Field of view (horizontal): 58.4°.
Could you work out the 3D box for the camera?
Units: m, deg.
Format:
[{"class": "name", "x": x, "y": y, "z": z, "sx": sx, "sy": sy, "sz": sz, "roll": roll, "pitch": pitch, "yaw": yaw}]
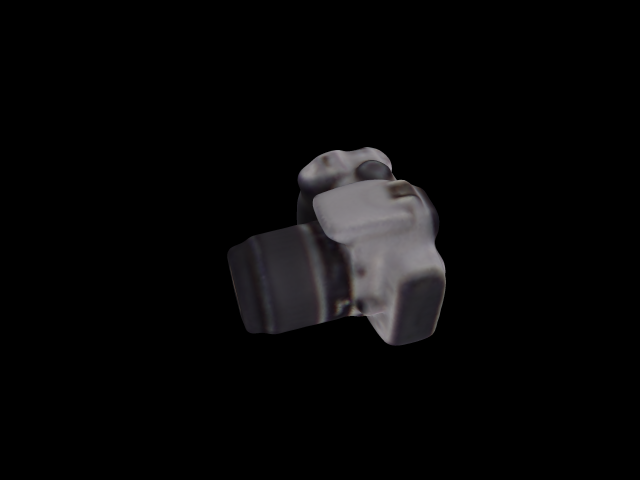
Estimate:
[{"class": "camera", "x": 0.004, "y": 0.001, "z": 0.400, "sx": 0.137, "sy": 0.101, "sz": 0.143, "roll": -13, "pitch": 47, "yaw": -12}]
